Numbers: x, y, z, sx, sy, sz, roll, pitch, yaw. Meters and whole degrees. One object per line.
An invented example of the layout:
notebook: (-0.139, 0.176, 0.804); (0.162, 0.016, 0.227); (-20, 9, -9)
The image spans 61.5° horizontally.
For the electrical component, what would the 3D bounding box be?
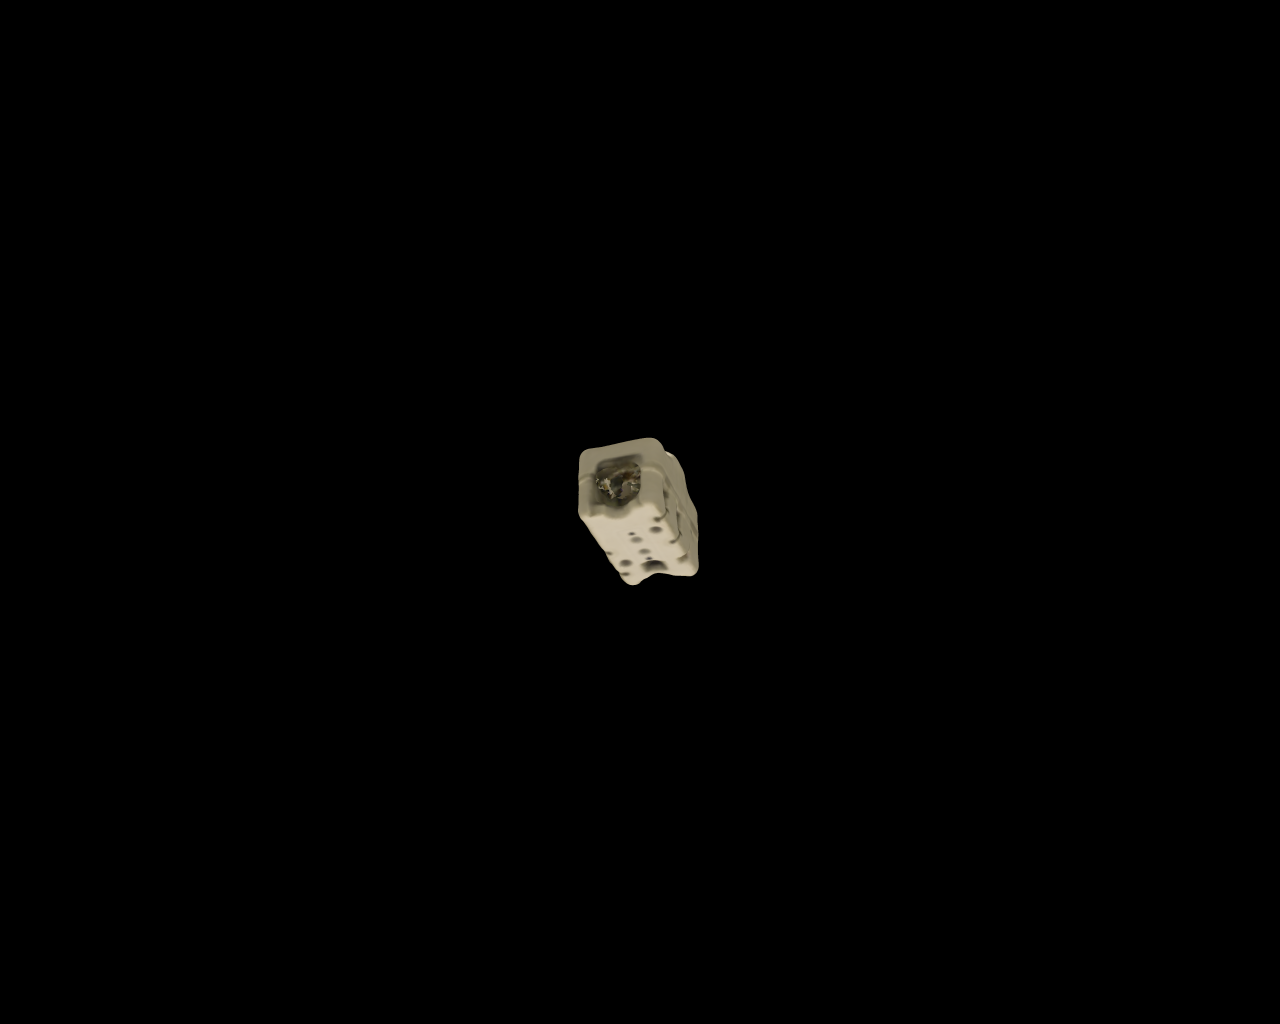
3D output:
electrical component: (0.001, -0.003, 0.650); (0.050, 0.056, 0.089); (-10, -34, 15)
